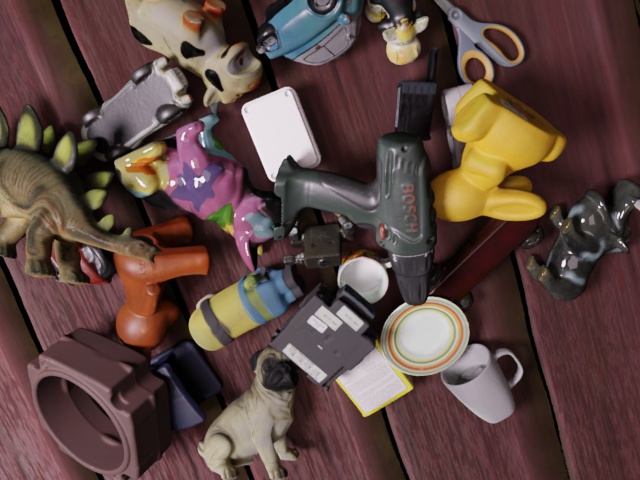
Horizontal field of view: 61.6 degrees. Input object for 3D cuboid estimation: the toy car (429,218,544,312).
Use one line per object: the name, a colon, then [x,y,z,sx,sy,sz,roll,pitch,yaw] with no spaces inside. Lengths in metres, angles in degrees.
toy car: [0.226,0.021,0.769,0.089,0.053,0.202,36,105,-25]

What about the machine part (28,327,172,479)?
machine part: [-0.324,0.245,0.792,0.202,0.087,0.200,16,121,19]

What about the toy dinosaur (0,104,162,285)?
toy dinosaur: [-0.403,-0.073,0.711,0.472,0.105,0.198,20,80,15]

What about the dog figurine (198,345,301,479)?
dog figurine: [-0.110,0.252,0.830,0.172,0.121,0.190,-2,89,1]

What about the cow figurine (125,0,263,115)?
cow figurine: [-0.163,-0.252,0.705,0.195,0.085,0.127,31,145,8]

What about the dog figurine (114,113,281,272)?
dog figurine: [-0.155,-0.052,0.750,0.192,0.108,0.219,-25,103,8]

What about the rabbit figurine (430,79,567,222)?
rabbit figurine: [0.206,-0.090,0.675,0.162,0.122,0.173,29,118,-14]

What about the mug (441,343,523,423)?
mug: [0.253,0.213,0.804,0.109,0.081,0.107,-35,110,4]

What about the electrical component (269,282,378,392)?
electrical component: [0.014,0.129,0.757,0.115,0.058,0.134,42,107,-6]

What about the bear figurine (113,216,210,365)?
bear figurine: [-0.235,0.080,0.785,0.132,0.120,0.195,-14,127,-26]

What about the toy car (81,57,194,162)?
toy car: [-0.251,-0.171,0.728,0.202,0.056,0.073,-25,103,30]

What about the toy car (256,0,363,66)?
toy car: [-0.001,-0.279,0.689,0.162,0.109,0.102,-32,123,29]

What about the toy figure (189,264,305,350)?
toy figure: [-0.109,0.095,0.787,0.180,0.089,0.082,-26,93,11]

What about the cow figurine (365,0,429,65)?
cow figurine: [0.094,-0.309,0.678,0.068,0.098,0.167,-22,100,1]

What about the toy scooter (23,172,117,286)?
toy scooter: [-0.382,-0.005,0.789,0.135,0.075,0.183,-24,97,8]

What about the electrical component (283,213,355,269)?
electrical component: [0.000,-0.002,0.771,0.102,0.078,0.045,-1,138,9]

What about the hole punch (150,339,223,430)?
hole punch: [-0.229,0.233,0.829,0.116,0.092,0.142,-31,103,13]

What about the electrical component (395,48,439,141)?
electrical component: [0.128,-0.193,0.714,0.048,0.075,0.119,3,107,2]

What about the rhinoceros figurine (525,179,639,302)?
rhinoceros figurine: [0.373,0.000,0.745,0.112,0.073,0.190,28,103,-2]

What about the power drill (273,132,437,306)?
power drill: [0.045,-0.024,0.687,0.208,0.086,0.231,10,119,19]
